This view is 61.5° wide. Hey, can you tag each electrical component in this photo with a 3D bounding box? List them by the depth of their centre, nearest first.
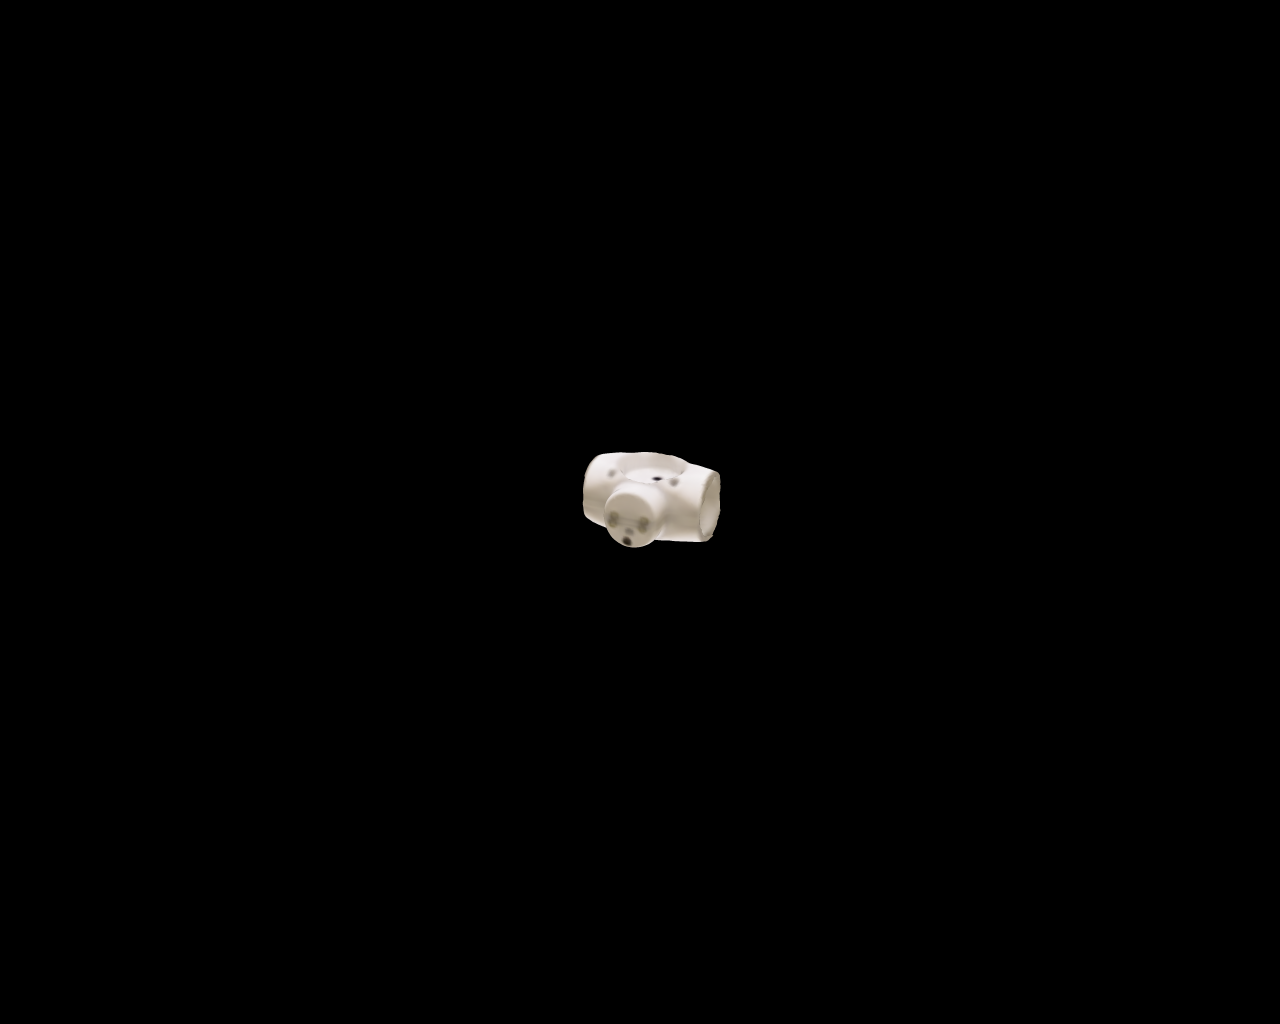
[{"bbox_3d":[0.001,-0.003,0.650,0.077,0.044,0.079,10,28,20],"label":"electrical component"}]
